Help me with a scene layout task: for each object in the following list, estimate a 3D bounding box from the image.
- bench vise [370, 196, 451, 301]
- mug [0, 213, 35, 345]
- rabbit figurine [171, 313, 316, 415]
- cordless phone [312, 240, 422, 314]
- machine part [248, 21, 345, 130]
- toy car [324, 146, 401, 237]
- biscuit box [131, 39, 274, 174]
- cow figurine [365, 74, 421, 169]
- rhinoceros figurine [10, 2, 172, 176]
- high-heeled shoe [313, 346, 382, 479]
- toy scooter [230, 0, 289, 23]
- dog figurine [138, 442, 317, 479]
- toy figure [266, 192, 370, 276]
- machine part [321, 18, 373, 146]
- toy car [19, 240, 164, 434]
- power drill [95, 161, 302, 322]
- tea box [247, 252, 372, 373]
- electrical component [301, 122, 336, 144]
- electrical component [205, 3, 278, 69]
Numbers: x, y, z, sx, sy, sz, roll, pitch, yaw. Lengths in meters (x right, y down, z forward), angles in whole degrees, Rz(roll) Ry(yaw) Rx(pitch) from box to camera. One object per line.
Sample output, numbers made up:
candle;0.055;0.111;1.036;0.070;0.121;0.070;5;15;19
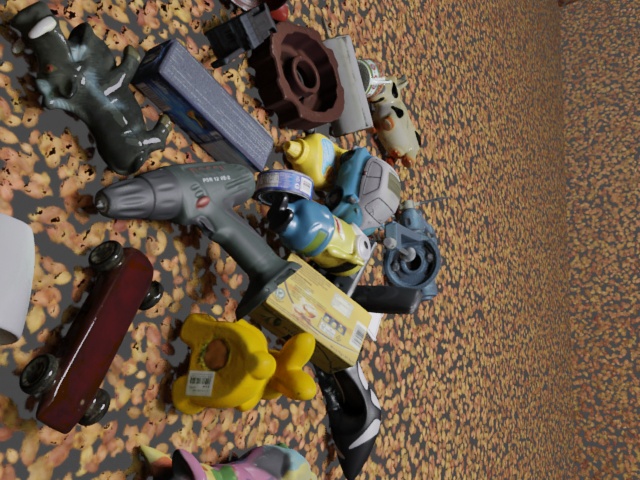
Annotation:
bench vise;0.180;0.006;1.081;0.240;0.129;0.223;23;67;-57
mug;-0.303;0.026;0.463;0.109;0.081;0.107;30;50;-40
rabbit figurine;-0.083;0.160;0.693;0.173;0.162;0.122;52;31;-60
cordless phone;0.087;0.061;0.885;0.146;0.184;0.088;-57;138;-41
machine part;-0.033;-0.263;0.874;0.179;0.056;0.179;16;67;-44
toy car;0.081;-0.076;0.879;0.109;0.103;0.161;42;57;-44
biscuit box;-0.149;-0.168;0.714;0.202;0.059;0.063;44;52;-41
cow figurine;0.152;-0.259;1.121;0.194;0.086;0.127;57;49;-27
rhinoceros figurine;-0.246;-0.160;0.578;0.112;0.073;0.190;-49;125;-34
high-heeled shoe;0.027;0.253;0.864;0.145;0.086;0.249;27;57;-46
toy scooter;-0.088;-0.380;0.773;0.183;0.135;0.075;22;68;-49
dog figurine;-0.114;0.292;0.645;0.219;0.109;0.191;57;44;-27
toy figure;-0.002;-0.006;0.797;0.180;0.089;0.082;24;61;-36
machine part;0.040;-0.278;0.978;0.079;0.079;0.243;-33;110;-51
toy car;-0.233;0.095;0.559;0.089;0.053;0.202;60;37;-45
power drill;-0.131;-0.004;0.657;0.207;0.086;0.232;46;32;5
tea box;-0.014;0.110;0.797;0.169;0.068;0.098;40;50;-15
electrical component;-0.004;-0.203;0.950;0.094;0.021;0.063;19;68;-49
electrical component;-0.122;-0.288;0.764;0.119;0.075;0.047;-51;124;-41
